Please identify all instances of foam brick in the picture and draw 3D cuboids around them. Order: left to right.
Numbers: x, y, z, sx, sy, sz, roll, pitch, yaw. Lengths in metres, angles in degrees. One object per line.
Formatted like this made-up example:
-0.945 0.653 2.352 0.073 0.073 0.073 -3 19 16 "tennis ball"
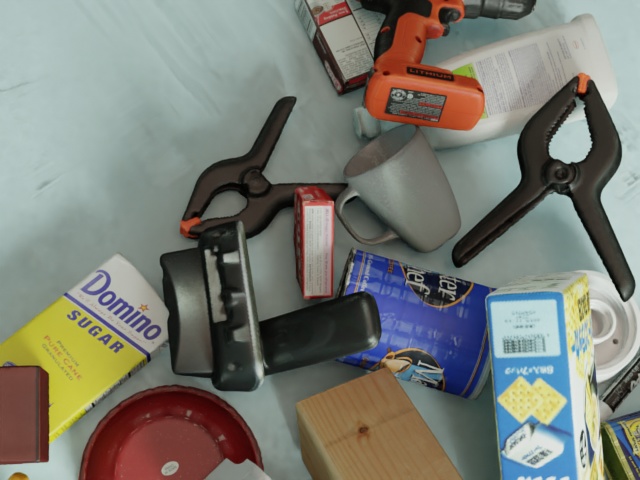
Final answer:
-0.250 0.144 0.869 0.051 0.053 0.078 -2 76 -6 "foam brick"

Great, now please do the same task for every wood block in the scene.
0.065 0.214 0.856 0.090 0.090 0.206 -20 46 -14 "wood block"

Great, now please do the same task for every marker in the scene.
0.293 0.124 0.993 0.020 0.020 0.121 43 74 8 "marker"

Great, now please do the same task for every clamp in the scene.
-0.050 -0.045 1.002 0.171 0.039 0.120 -42 77 -13 "clamp"
0.211 -0.052 0.980 0.165 0.036 0.210 5 76 15 "clamp"

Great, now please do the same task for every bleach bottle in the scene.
0.154 -0.146 1.040 0.250 0.068 0.102 -12 75 -7 "bleach bottle"

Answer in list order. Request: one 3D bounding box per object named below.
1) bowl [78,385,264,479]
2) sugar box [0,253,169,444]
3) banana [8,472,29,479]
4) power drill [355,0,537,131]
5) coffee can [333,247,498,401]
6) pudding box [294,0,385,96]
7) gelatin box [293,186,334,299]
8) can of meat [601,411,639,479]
-0.127 0.200 0.911 0.162 0.055 0.162 2 73 -5 "bowl"
-0.215 0.100 0.937 0.176 0.048 0.093 -41 83 -13 "sugar box"
-0.254 0.294 0.870 0.070 0.037 0.198 -22 66 26 "banana"
0.113 -0.188 0.990 0.184 0.057 0.187 6 52 -1 "power drill"
0.081 0.074 0.943 0.140 0.103 0.103 16 72 -1 "coffee can"
0.038 -0.210 1.060 0.090 0.039 0.113 -22 79 -14 "pudding box"
-0.006 0.001 0.956 0.030 0.073 0.089 -2 102 -6 "gelatin box"
0.302 0.198 0.945 0.084 0.057 0.102 -15 61 -8 "can of meat"
